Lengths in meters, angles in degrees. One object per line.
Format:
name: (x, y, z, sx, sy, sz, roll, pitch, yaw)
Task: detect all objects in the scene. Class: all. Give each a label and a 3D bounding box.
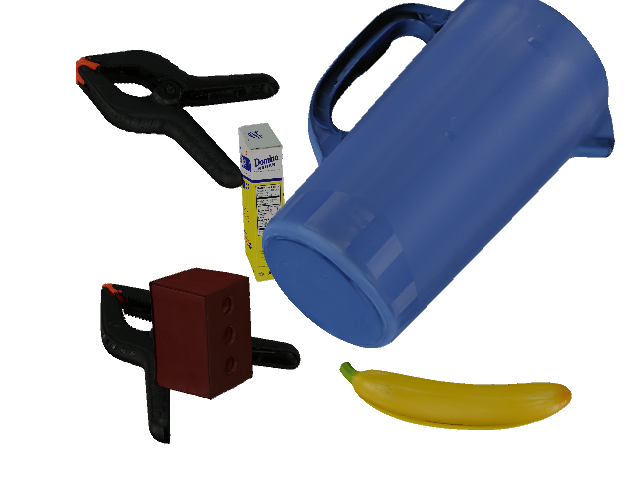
pitcher: (0.067, -0.053, 0.713, 0.242, 0.145, 0.149, -46, 30, -25)
banana: (0.113, 0.128, 0.884, 0.198, 0.037, 0.069, 8, 32, 2)
clamp: (-0.133, 0.096, 1.010, 0.164, 0.036, 0.210, -20, 40, -32)
sugar box: (-0.072, -0.048, 1.325, 0.048, 0.176, 0.093, -9, 25, -11)
foam brick: (-0.084, 0.064, 0.756, 0.051, 0.078, 0.052, 8, 17, 33)
clamp: (-0.120, -0.123, 0.908, 0.171, 0.120, 0.039, 28, -39, 0)
